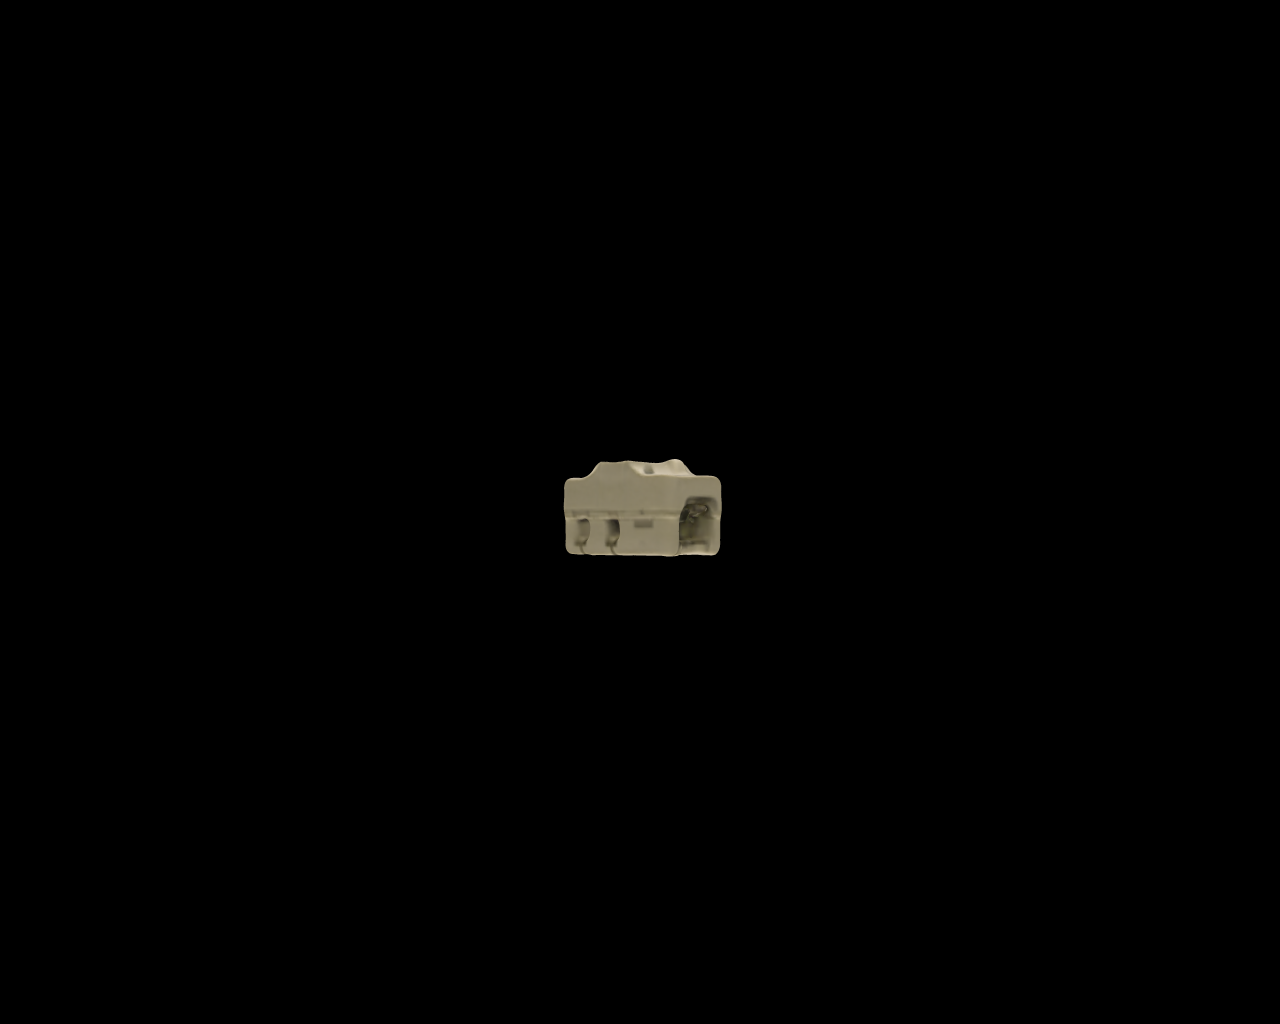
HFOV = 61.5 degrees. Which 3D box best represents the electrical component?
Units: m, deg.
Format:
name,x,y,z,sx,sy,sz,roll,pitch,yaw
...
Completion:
name,x,y,z,sx,sy,sz,roll,pitch,yaw
electrical component,0.001,-0.003,0.650,0.089,0.055,0.050,0,0,44
